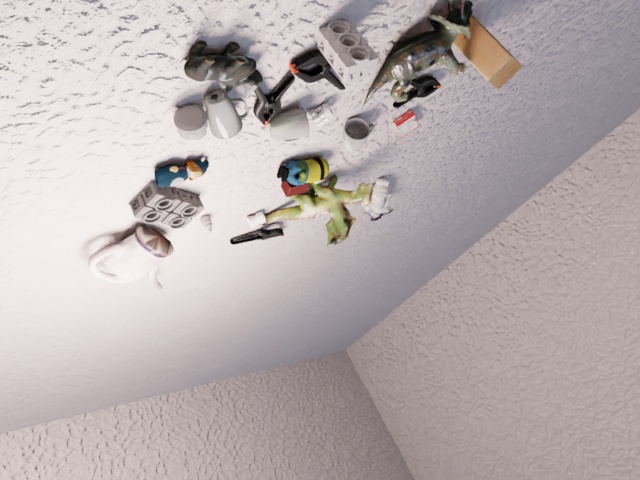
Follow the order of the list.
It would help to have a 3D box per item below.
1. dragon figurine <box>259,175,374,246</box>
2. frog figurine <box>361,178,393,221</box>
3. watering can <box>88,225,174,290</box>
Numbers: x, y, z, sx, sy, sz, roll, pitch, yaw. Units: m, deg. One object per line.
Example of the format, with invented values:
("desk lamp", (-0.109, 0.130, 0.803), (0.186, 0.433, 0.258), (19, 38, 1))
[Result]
("dragon figurine", (0.005, -0.090, 1.785), (0.409, 0.246, 0.121), (-36, 158, 7))
("frog figurine", (0.224, -0.174, 2.062), (0.138, 0.124, 0.156), (-15, 115, -13))
("watering can", (-0.552, 0.067, 1.616), (0.223, 0.106, 0.344), (-36, 154, 10))
